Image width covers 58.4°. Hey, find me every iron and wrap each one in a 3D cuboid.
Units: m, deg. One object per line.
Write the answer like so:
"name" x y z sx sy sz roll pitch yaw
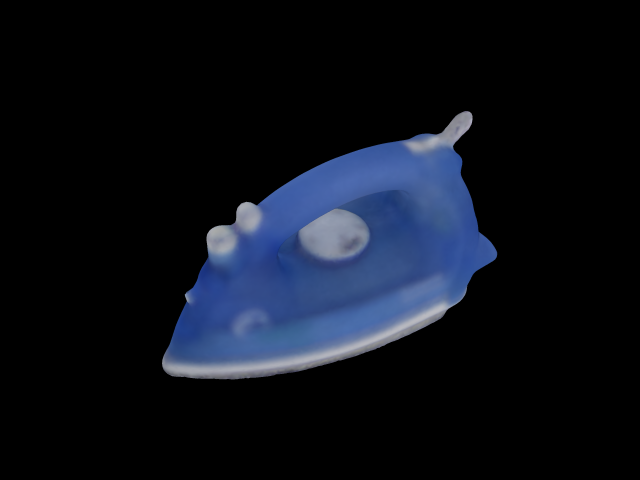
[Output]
"iron" 0.004 0.001 0.400 0.259 0.141 0.118 -22 48 -21
